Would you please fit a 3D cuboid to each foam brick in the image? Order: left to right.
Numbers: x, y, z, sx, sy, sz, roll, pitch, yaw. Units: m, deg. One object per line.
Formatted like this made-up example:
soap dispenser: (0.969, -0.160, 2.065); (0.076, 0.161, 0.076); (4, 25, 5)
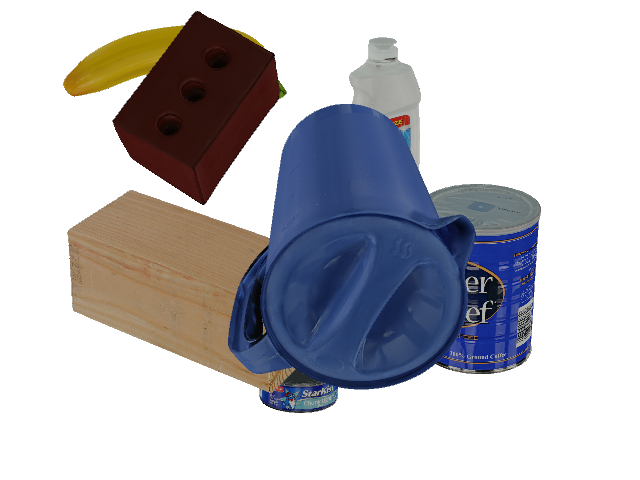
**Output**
foam brick: (-0.064, -0.070, 0.570); (0.053, 0.078, 0.051); (31, -14, 10)

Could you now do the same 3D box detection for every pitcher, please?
pitcher: (0.015, -0.005, 0.785); (0.149, 0.145, 0.243); (7, 27, -5)

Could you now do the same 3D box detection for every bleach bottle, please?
bleach bottle: (0.056, -0.092, 1.154); (0.102, 0.251, 0.068); (-3, 25, -7)

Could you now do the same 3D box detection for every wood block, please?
wood block: (-0.106, 0.040, 0.918); (0.206, 0.090, 0.090); (19, 34, 23)

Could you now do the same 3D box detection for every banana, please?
banana: (-0.130, -0.163, 0.960); (0.197, 0.069, 0.037); (-1, -33, -4)

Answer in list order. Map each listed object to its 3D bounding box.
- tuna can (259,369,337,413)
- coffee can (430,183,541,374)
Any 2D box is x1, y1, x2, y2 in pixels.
tuna can: (-0.023, 0.153, 1.137); (0.086, 0.034, 0.086); (1, 14, -1)
coffee can: (0.140, 0.033, 0.950); (0.103, 0.140, 0.103); (-1, 24, 0)
